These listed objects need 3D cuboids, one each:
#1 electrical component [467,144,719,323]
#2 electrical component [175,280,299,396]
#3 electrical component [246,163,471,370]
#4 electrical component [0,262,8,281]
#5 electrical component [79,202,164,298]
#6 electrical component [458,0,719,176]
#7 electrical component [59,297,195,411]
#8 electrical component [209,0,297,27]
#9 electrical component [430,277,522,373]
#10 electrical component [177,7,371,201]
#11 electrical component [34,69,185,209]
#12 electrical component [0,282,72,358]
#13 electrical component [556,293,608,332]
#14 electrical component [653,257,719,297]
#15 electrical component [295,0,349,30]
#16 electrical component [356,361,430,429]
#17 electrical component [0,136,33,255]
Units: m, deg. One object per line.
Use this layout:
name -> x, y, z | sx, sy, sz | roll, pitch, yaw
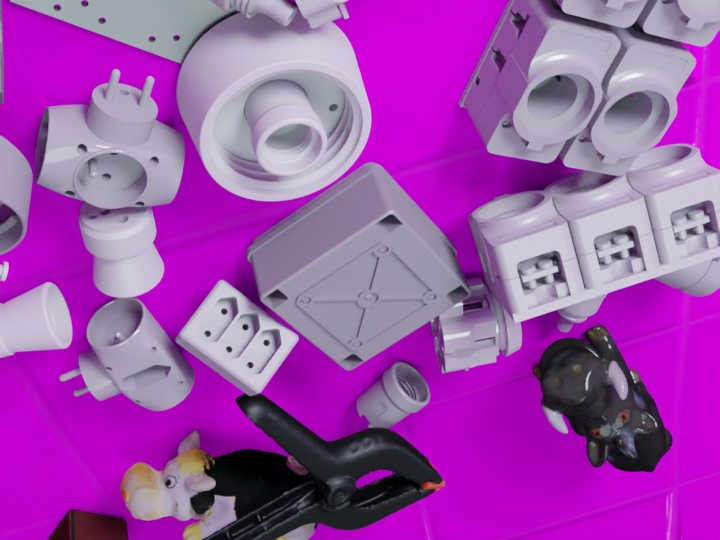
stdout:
electrical component -> 0.155, -0.029, 0.710 | 0.150, 0.089, 0.061 | -18, 107, 0
electrical component -> -0.087, 0.049, 0.736 | 0.066, 0.077, 0.047 | 37, 74, -6
electrical component -> 0.000, 0.000, 0.719 | 0.109, 0.056, 0.109 | -33, 134, 15
electrical component -> -0.252, -0.006, 0.643 | 0.078, 0.040, 0.040 | 12, 128, -27
electrical component -> -0.147, -0.017, 0.663 | 0.045, 0.045, 0.055 | -10, 134, -9
electrical component -> 0.149, -0.146, 0.622 | 0.105, 0.060, 0.186 | 7, 130, -24
electrical component -> -0.166, 0.065, 0.737 | 0.079, 0.043, 0.077 | -23, 136, 4
electrical component -> -0.060, -0.147, 0.554 | 0.061, 0.035, 0.035 | 36, 122, 2
electrical component -> 0.083, 0.038, 0.783 | 0.057, 0.058, 0.078 | -11, 135, -4
electrical component -> -0.046, -0.087, 0.611 | 0.108, 0.060, 0.108 | -12, 138, -11
electrical component -> -0.137, -0.078, 0.607 | 0.077, 0.044, 0.079 | 8, 130, -25
electrical component -> -0.225, 0.037, 0.694 | 0.065, 0.044, 0.044 | -15, 136, 3
electrical component -> 0.164, 0.023, 0.810 | 0.035, 0.035, 0.061 | 0, 135, -18
electrical component -> 0.236, -0.013, 0.785 | 0.047, 0.055, 0.055 | 17, 126, -26
electrical component -> -0.014, -0.169, 0.550 | 0.057, 0.058, 0.078 | -21, 136, 7
electrical component -> 0.025, 0.100, 0.837 | 0.040, 0.040, 0.046 | 25, 126, -35
electrical component -> -0.229, -0.045, 0.583 | 0.099, 0.064, 0.099 | -7, 155, -3
